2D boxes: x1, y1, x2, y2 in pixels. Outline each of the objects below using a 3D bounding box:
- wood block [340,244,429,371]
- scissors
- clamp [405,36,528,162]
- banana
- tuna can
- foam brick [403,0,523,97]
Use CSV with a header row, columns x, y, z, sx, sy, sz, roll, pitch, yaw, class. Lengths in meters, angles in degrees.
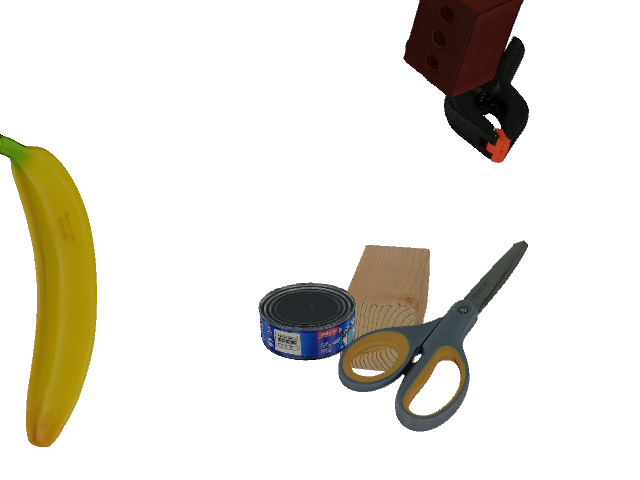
x,y,z,sx,sy,sz,roll,pitch,yaw,class
0.087,0.083,1.378,0.091,0.090,0.206,5,20,9,wood block
0.078,0.053,0.744,0.096,0.016,0.201,10,40,17,scissors
0.142,-0.144,1.016,0.120,0.039,0.171,1,44,1,clamp
-0.167,0.026,0.655,0.037,0.198,0.069,8,20,36,banana
-0.011,0.071,0.947,0.086,0.034,0.086,-2,25,1,tuna can
0.101,-0.151,0.761,0.051,0.078,0.053,-29,60,-31,foam brick
